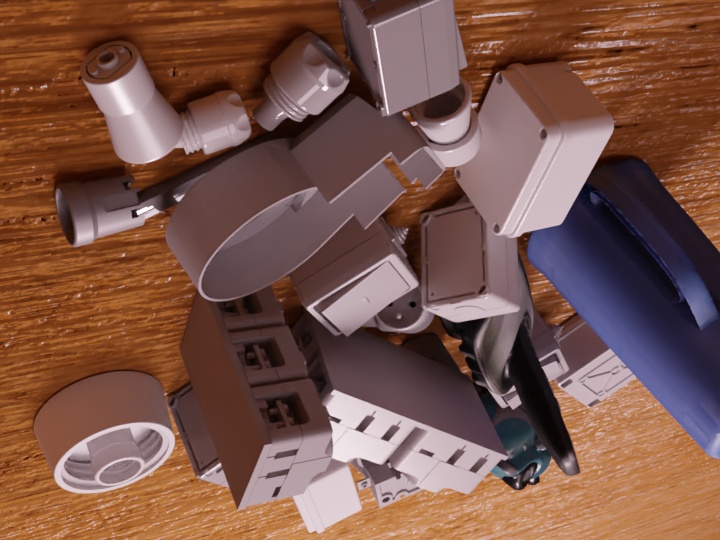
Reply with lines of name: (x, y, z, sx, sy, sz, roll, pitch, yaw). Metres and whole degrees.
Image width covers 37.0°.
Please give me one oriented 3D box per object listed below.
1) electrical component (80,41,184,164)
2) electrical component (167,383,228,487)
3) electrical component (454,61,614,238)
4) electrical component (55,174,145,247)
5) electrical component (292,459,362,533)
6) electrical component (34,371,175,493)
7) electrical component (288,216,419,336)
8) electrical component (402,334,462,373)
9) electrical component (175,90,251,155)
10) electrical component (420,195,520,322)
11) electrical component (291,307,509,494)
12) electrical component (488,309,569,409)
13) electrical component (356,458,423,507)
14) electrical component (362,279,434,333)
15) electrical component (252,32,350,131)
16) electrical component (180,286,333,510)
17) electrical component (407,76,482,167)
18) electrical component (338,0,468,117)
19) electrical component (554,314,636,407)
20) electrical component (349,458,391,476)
electrical component: (-0.133, -0.098, 0.618, 0.044, 0.044, 0.065, -25, 142, -4)
electrical component: (-0.109, 0.137, 0.905, 0.062, 0.096, 0.061, -36, 147, 12)
electrical component: (0.123, -0.087, 0.785, 0.057, 0.078, 0.113, -12, 144, -28)
electrical component: (-0.164, -0.039, 0.678, 0.046, 0.040, 0.040, -16, 146, -27)
electrical component: (-0.049, 0.168, 0.981, 0.056, 0.108, 0.108, -25, 147, -9)
electrical component: (-0.203, 0.138, 0.871, 0.108, 0.060, 0.108, -20, 146, -14)
electrical component: (0.000, 0.000, 0.830, 0.096, 0.061, 0.061, -32, 147, 6)
electrical component: (0.063, 0.094, 1.017, 0.055, 0.047, 0.055, -19, 146, -14)
electrical component: (-0.100, -0.087, 0.663, 0.061, 0.035, 0.035, -20, 146, -8)
electrical component: (0.089, -0.012, 0.856, 0.062, 0.096, 0.061, -13, 158, 33)
electrical component: (0.023, 0.116, 0.911, 0.186, 0.105, 0.060, 25, 115, -31)
electrical component: (0.165, 0.088, 1.070, 0.096, 0.061, 0.061, -31, 147, 5)
electrical component: (0.025, 0.173, 0.964, 0.066, 0.055, 0.048, -21, 136, -10)
electrical component: (0.019, 0.029, 0.892, 0.079, 0.043, 0.077, 1, 175, 10)
electrical component: (-0.040, -0.112, 0.664, 0.062, 0.043, 0.043, -41, 145, 21)
electrical component: (-0.078, 0.089, 0.812, 0.062, 0.150, 0.089, -7, 141, -28)
electrical component: (0.060, -0.103, 0.747, 0.045, 0.045, 0.055, -28, 147, 0)
electrical component: (0.024, -0.151, 0.639, 0.061, 0.061, 0.096, -24, 147, -7)
electrical component: (0.257, 0.085, 1.139, 0.109, 0.056, 0.109, -37, 146, 14)
electrical component: (0.009, 0.149, 1.038, 0.047, 0.083, 0.075, -13, 106, -22)
